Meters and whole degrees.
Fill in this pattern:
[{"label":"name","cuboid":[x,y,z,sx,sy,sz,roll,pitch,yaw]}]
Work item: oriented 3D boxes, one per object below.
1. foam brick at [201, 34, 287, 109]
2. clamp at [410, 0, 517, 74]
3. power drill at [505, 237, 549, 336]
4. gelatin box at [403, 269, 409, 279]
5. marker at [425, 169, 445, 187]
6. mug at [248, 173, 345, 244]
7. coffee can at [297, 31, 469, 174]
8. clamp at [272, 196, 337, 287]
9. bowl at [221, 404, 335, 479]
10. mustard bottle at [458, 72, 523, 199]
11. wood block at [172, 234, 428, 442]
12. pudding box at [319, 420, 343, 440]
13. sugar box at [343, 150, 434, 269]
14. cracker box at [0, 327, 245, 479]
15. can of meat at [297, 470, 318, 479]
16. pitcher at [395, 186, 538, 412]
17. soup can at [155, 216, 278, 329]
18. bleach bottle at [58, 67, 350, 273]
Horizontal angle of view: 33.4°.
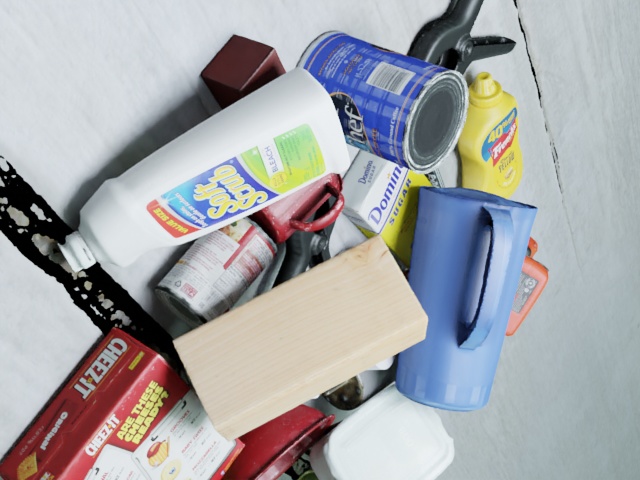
[{"label":"foam brick","cuboid":[-0.060,-0.134,0.949,0.053,0.051,0.078,-52,145,-16]},{"label":"clamp","cuboid":[0.158,-0.218,1.213,0.210,0.036,0.164,-51,146,-15]},{"label":"power drill","cuboid":[0.243,0.077,1.453,0.184,0.057,0.187,-61,-179,6]},{"label":"gelatin box","cuboid":[0.111,0.055,1.303,0.089,0.030,0.073,-38,-177,-40]},{"label":"marker","cuboid":[0.137,-0.078,1.297,0.020,0.020,0.121,-52,146,-17]},{"label":"mug","cuboid":[-0.030,-0.045,0.998,0.081,0.117,0.093,-45,148,-18]},{"label":"coffee can","cuboid":[0.057,-0.134,1.031,0.102,0.140,0.103,-33,136,-39]},{"label":"clamp","cuboid":[-0.007,0.001,1.132,0.120,0.039,0.171,-25,134,-61]},{"label":"bowl","cuboid":[-0.060,0.228,1.165,0.162,0.055,0.162,-40,167,-11]},{"label":"mustard bottle","cuboid":[0.211,-0.130,1.329,0.096,0.058,0.191,-43,142,-24]},{"label":"wood block","cuboid":[-0.016,0.090,0.962,0.206,0.091,0.090,-27,163,-5]},{"label":"pudding box","cuboid":[0.051,0.272,1.306,0.039,0.113,0.090,-39,-178,-38]},{"label":"sugar box","cuboid":[0.085,-0.041,1.225,0.093,0.048,0.176,-59,149,-8]},{"label":"cracker box","cuboid":[-0.177,0.203,1.000,0.164,0.072,0.213,-53,145,-16]},{"label":"can of meat","cuboid":[-0.019,0.355,1.343,0.102,0.058,0.084,-42,144,-31]},{"label":"pitcher","cuboid":[0.158,0.065,1.190,0.149,0.145,0.243,-1,102,-56]},{"label":"soup can","cuboid":[-0.097,0.029,0.995,0.102,0.069,0.068,-51,145,-19]},{"label":"bleach bottle","cuboid":[-0.100,-0.044,0.898,0.250,0.068,0.102,-32,140,-10]}]
